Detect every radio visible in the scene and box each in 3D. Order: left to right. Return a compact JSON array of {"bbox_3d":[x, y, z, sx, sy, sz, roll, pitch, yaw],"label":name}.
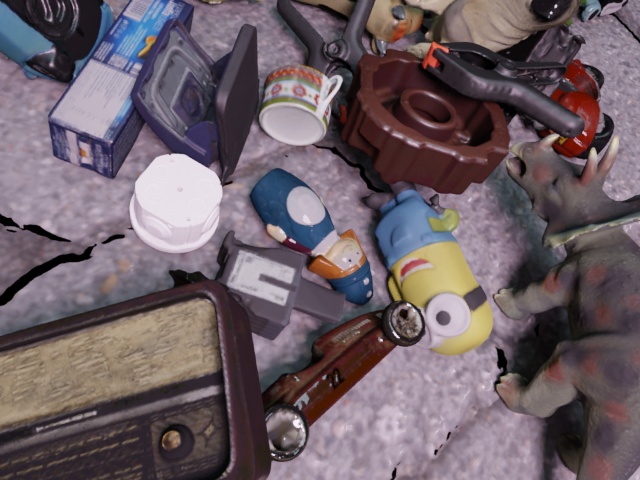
[{"bbox_3d":[-0.150,0.120,0.338,0.230,0.073,0.131,-16,70,0],"label":"radio"}]

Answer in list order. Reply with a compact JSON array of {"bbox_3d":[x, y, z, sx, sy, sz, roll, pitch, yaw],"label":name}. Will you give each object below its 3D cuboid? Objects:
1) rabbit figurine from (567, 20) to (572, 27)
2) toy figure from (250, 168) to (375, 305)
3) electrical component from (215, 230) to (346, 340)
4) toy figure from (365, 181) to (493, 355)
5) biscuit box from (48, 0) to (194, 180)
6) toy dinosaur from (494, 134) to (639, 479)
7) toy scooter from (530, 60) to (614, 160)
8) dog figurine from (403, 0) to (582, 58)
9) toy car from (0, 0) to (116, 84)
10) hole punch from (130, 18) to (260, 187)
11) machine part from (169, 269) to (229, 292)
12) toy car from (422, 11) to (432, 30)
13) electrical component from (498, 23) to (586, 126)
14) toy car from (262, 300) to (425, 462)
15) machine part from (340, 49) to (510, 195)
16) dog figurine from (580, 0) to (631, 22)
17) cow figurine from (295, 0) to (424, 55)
[{"bbox_3d":[0.299,-0.357,0.785,0.170,0.121,0.159,-18,75,-43],"label":"rabbit figurine"},{"bbox_3d":[-0.002,0.000,0.516,0.064,0.058,0.154,-44,86,-3],"label":"toy figure"},{"bbox_3d":[-0.040,0.046,0.480,0.119,0.047,0.075,18,59,-12],"label":"electrical component"},{"bbox_3d":[0.109,0.024,0.531,0.089,0.082,0.180,-6,63,-26],"label":"toy figure"},{"bbox_3d":[-0.187,-0.160,0.524,0.059,0.062,0.203,21,58,-9],"label":"biscuit box"},{"bbox_3d":[0.262,0.090,0.489,0.131,0.192,0.405,8,60,-15],"label":"toy dinosaur"},{"bbox_3d":[0.321,-0.195,0.729,0.135,0.075,0.184,24,55,-9],"label":"toy scooter"},{"bbox_3d":[0.212,-0.254,0.631,0.172,0.191,0.121,-28,115,-54],"label":"dog figurine"},{"bbox_3d":[-0.280,-0.213,0.488,0.161,0.103,0.109,31,68,-55],"label":"toy car"},{"bbox_3d":[-0.111,-0.135,0.513,0.092,0.115,0.142,8,60,3],"label":"hole punch"},{"bbox_3d":[-0.105,0.093,0.415,0.084,0.039,0.138,12,90,-8],"label":"machine part"},{"bbox_3d":[0.134,-0.374,0.762,0.073,0.056,0.202,-29,75,-32],"label":"toy car"},{"bbox_3d":[0.243,-0.203,0.666,0.058,0.134,0.115,30,16,-15],"label":"electrical component"},{"bbox_3d":[0.006,0.109,0.440,0.202,0.089,0.053,-35,84,-30],"label":"toy car"},{"bbox_3d":[0.106,-0.123,0.552,0.179,0.056,0.179,11,49,-13],"label":"machine part"},{"bbox_3d":[0.440,-0.491,0.912,0.191,0.108,0.219,-26,73,-29],"label":"dog figurine"},{"bbox_3d":[0.044,-0.314,0.680,0.195,0.085,0.127,17,53,-15],"label":"cow figurine"}]
